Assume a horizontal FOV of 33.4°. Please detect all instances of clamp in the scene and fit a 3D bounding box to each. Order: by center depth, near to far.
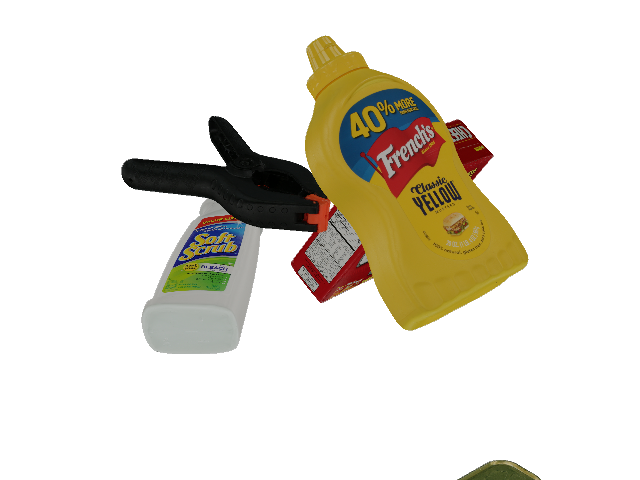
[{"bbox_3d":[-0.072,-0.046,0.852,0.172,0.039,0.120,29,47,36],"label":"clamp"}]

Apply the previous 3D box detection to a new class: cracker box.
[{"bbox_3d":[0.080,-0.036,1.244,0.163,0.072,0.214,-22,-25,-49],"label":"cracker box"}]

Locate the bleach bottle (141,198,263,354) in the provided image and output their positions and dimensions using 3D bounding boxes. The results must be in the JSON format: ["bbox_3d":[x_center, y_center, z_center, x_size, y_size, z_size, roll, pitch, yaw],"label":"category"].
[{"bbox_3d":[-0.120,0.019,1.166,0.102,0.068,0.250,0,35,5],"label":"bleach bottle"}]

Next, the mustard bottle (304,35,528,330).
[{"bbox_3d":[0.045,-0.045,0.670,0.096,0.192,0.058,-24,-12,-30],"label":"mustard bottle"}]

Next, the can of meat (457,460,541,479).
[{"bbox_3d":[0.136,0.245,0.887,0.101,0.084,0.058,-20,28,-34],"label":"can of meat"}]
